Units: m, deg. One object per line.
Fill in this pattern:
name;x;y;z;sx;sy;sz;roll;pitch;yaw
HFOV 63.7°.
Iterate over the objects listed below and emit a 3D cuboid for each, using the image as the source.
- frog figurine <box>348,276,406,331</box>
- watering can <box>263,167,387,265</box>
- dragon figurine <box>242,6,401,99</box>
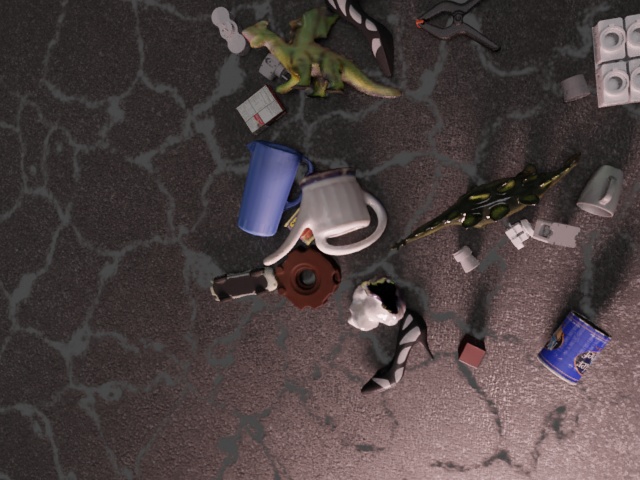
frog figurine;0.146;0.176;1.345;0.138;0.125;0.156;28;138;6
watering can;0.004;-0.065;1.292;0.349;0.102;0.226;-13;78;-20
dragon figurine;0.006;-0.485;1.316;0.410;0.122;0.243;2;87;-6
